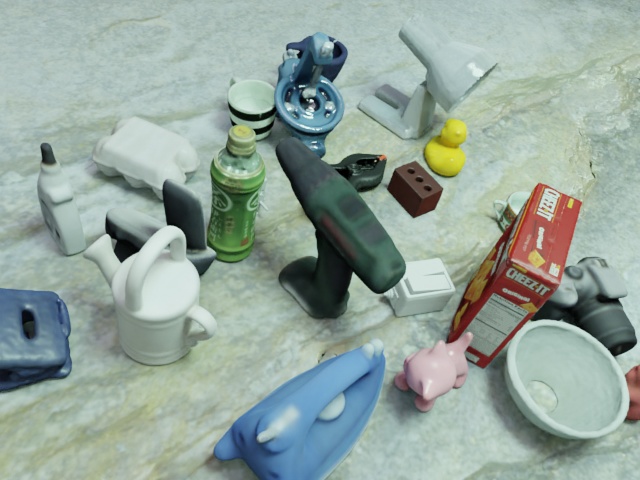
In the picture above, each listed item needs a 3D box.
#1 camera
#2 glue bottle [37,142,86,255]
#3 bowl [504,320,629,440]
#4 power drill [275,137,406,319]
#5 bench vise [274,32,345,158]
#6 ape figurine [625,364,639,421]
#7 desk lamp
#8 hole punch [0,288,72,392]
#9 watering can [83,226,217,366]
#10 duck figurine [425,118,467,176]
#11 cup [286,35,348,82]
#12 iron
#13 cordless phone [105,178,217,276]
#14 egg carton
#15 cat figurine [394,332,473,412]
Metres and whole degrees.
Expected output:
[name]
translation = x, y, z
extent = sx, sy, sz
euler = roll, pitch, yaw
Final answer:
[camera]
translation = 0.401, 0.101, 0.853
extent = 0.143, 0.101, 0.136
euler = -3, 52, -16
[glue bottle]
translation = -0.341, -0.058, 0.744
extent = 0.037, 0.173, 0.078
euler = -27, 62, -31
[bowl]
translation = 0.317, 0.196, 0.770
extent = 0.167, 0.075, 0.167
euler = 7, 50, -9
[power drill]
translation = 0.007, 0.003, 0.760
extent = 0.076, 0.208, 0.229
euler = -32, 65, -33
[bench vise]
translation = -0.034, -0.269, 0.965
extent = 0.122, 0.220, 0.207
euler = -22, 60, -29
[ape figurine]
translation = 0.434, 0.200, 0.786
extent = 0.078, 0.092, 0.076
euler = -2, 52, -16
[desk lamp]
translation = 0.194, -0.289, 1.044
extent = 0.203, 0.213, 0.118
euler = 37, 52, 16
[hole punch]
translation = -0.344, 0.106, 0.663
extent = 0.101, 0.091, 0.108
euler = -11, 55, -22
[watering can]
translation = -0.199, 0.057, 0.672
extent = 0.173, 0.194, 0.101
euler = 12, 49, -4
[duck figurine]
translation = 0.239, -0.177, 1.048
extent = 0.077, 0.086, 0.104
euler = 11, 50, -5
[cup]
translation = -0.012, -0.335, 1.106
extent = 0.118, 0.095, 0.091
euler = 5, 50, -10
[iron]
translation = 0.008, 0.180, 0.660
extent = 0.118, 0.141, 0.259
euler = 41, 53, 19
[cordless phone]
translation = -0.208, -0.029, 0.746
extent = 0.147, 0.185, 0.094
euler = 25, 50, 7
[egg carton]
translation = -0.267, -0.127, 0.888
extent = 0.150, 0.069, 0.107
euler = 22, 50, 4
[cat figurine]
translation = 0.150, 0.161, 0.728
extent = 0.128, 0.118, 0.067
euler = -30, 63, -32
